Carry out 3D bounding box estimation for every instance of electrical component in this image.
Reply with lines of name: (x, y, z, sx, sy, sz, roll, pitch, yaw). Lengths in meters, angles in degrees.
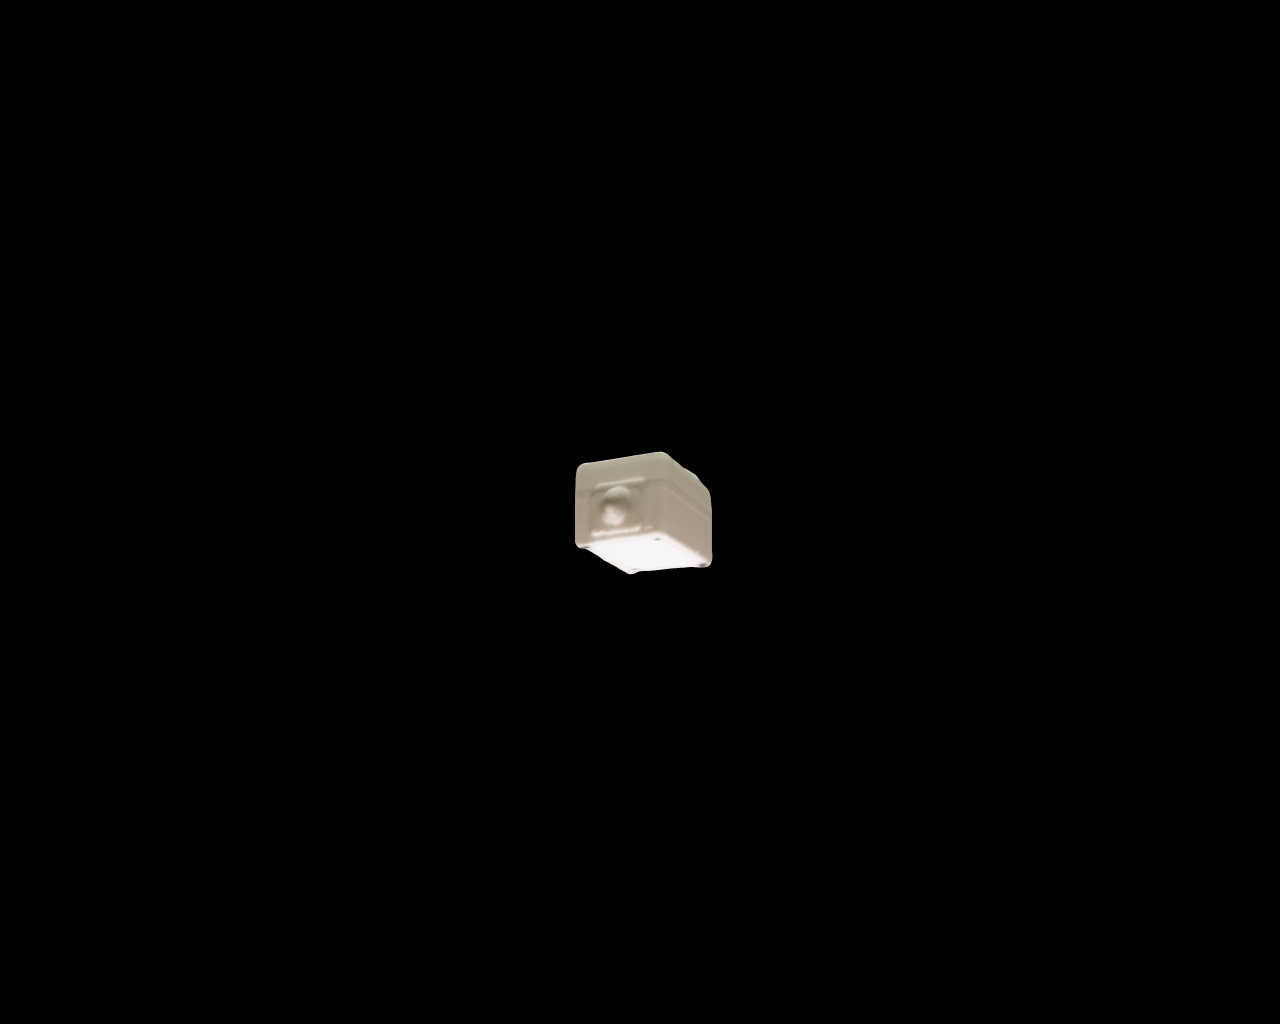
electrical component: (0.001, -0.003, 0.650, 0.062, 0.061, 0.096, -8, -20, 22)
